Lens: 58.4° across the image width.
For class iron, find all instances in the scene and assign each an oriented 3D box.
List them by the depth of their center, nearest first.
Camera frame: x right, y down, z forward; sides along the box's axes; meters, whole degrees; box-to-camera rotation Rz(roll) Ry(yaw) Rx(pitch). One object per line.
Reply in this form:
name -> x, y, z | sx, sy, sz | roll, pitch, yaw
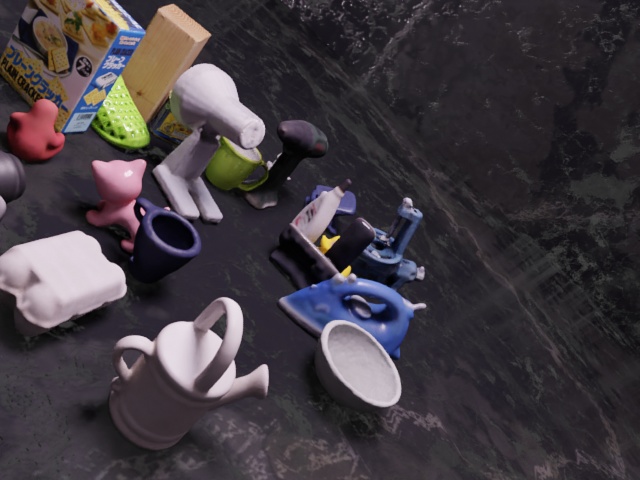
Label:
iron -> 0.066, 0.121, 1.037 | 0.259, 0.141, 0.118 | 28, 29, -30

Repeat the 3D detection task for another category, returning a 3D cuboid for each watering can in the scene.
watering can -> -0.138, 0.142, 0.642 | 0.174, 0.193, 0.100 | 13, 39, -47

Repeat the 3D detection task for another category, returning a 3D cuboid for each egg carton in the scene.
egg carton -> -0.308, 0.049, 0.680 | 0.107, 0.069, 0.151 | 47, 25, 6

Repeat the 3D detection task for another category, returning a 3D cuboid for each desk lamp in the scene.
desk lamp -> -0.197, -0.174, 1.016 | 0.118, 0.213, 0.203 | 2, 47, -55

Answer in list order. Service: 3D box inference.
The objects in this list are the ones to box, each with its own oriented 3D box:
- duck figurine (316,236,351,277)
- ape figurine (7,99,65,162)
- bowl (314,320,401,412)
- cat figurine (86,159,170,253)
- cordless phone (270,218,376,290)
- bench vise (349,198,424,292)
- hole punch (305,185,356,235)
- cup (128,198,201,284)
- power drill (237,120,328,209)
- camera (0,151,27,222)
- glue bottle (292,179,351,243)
duck figurine -> 0.029, 0.033, 1.181 | 0.105, 0.086, 0.077 | 36, 26, -16
ape figurine -> -0.409, -0.164, 0.832 | 0.078, 0.092, 0.076 | 36, 26, -15
bowl -> 0.049, 0.218, 0.940 | 0.168, 0.074, 0.167 | 34, 27, -20
cat figurine -> -0.280, -0.062, 0.835 | 0.128, 0.117, 0.067 | 38, 26, -12
cordless phone -> 0.010, 0.004, 1.082 | 0.147, 0.184, 0.094 | 45, 25, 4
bench vise -> 0.161, 0.010, 1.255 | 0.208, 0.219, 0.121 | 21, 33, -39
hole punch -> 0.023, -0.084, 1.346 | 0.101, 0.091, 0.108 | 34, 27, -20
cup -> -0.239, 0.007, 0.815 | 0.117, 0.094, 0.092 | 47, 25, 7
power drill -> -0.075, -0.162, 1.185 | 0.075, 0.208, 0.230 | 47, 25, 8
camera -> -0.408, -0.065, 0.670 | 0.143, 0.100, 0.137 | 48, 26, 10
glue bottle -> 0.007, -0.065, 1.198 | 0.037, 0.173, 0.078 | 24, 32, -36
